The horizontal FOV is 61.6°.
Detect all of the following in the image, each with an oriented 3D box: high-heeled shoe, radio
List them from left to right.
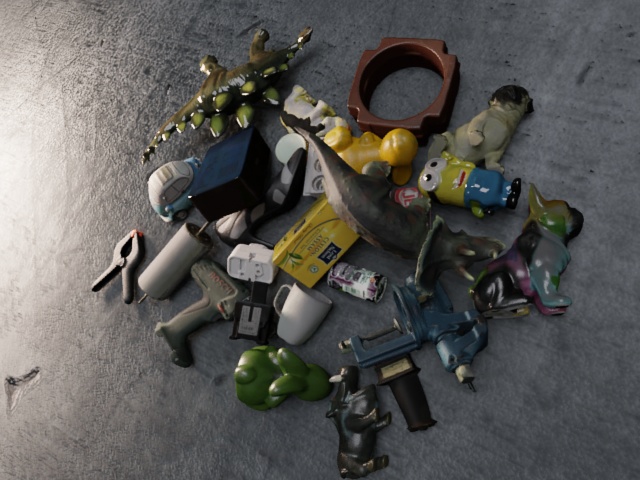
[{"bbox_3d":[-0.184,-0.140,1.118,0.131,0.073,0.230,-23,32,17],"label":"radio"},{"bbox_3d":[-0.126,-0.093,1.126,0.145,0.086,0.248,23,97,14],"label":"high-heeled shoe"}]

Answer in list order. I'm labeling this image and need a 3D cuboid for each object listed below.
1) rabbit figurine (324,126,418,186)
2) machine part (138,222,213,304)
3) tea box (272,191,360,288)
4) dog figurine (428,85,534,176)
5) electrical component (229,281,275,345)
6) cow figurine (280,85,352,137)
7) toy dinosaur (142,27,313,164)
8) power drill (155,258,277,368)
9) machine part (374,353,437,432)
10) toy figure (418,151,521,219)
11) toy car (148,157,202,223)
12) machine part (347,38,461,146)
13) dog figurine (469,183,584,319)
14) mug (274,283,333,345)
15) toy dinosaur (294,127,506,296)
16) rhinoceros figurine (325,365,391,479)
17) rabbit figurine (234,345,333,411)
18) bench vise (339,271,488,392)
[{"bbox_3d":[0.115,-0.153,1.023,0.173,0.162,0.122,-19,66,39],"label":"rabbit figurine"},{"bbox_3d":[-0.310,0.047,1.155,0.243,0.079,0.079,-48,63,12],"label":"machine part"},{"bbox_3d":[-0.002,-0.003,1.024,0.098,0.068,0.169,35,109,-16],"label":"tea box"},{"bbox_3d":[0.299,-0.204,1.018,0.173,0.121,0.190,1,44,43],"label":"dog figurine"},{"bbox_3d":[-0.124,0.137,1.025,0.075,0.047,0.119,11,82,8],"label":"electrical component"},{"bbox_3d":[-0.013,-0.252,1.151,0.167,0.068,0.098,41,96,29],"label":"cow figurine"},{"bbox_3d":[-0.209,-0.329,1.200,0.471,0.105,0.199,-32,48,8],"label":"toy dinosaur"},{"bbox_3d":[-0.223,0.165,1.095,0.207,0.086,0.232,-44,68,8],"label":"power drill"},{"bbox_3d":[0.152,0.268,0.945,0.084,0.039,0.139,-27,64,2],"label":"machine part"},{"bbox_3d":[0.260,-0.090,0.949,0.180,0.089,0.082,16,52,26],"label":"toy figure"},{"bbox_3d":[-0.327,-0.122,1.213,0.161,0.102,0.109,-41,65,7],"label":"toy car"},{"bbox_3d":[0.171,-0.299,1.086,0.201,0.087,0.201,12,77,23],"label":"machine part"},{"bbox_3d":[0.348,0.019,0.912,0.192,0.108,0.219,-6,67,22],"label":"dog figurine"},{"bbox_3d":[-0.046,0.141,1.035,0.110,0.080,0.107,28,94,20],"label":"mug"},{"bbox_3d":[0.099,-0.048,0.893,0.405,0.192,0.131,32,109,-1],"label":"toy dinosaur"},{"bbox_3d":[0.064,0.318,0.947,0.112,0.073,0.190,-11,72,29],"label":"rhinoceros figurine"},{"bbox_3d":[-0.061,0.246,0.984,0.170,0.159,0.121,4,65,6],"label":"rabbit figurine"},{"bbox_3d":[0.154,0.166,0.918,0.241,0.128,0.224,-20,61,0],"label":"bench vise"}]
